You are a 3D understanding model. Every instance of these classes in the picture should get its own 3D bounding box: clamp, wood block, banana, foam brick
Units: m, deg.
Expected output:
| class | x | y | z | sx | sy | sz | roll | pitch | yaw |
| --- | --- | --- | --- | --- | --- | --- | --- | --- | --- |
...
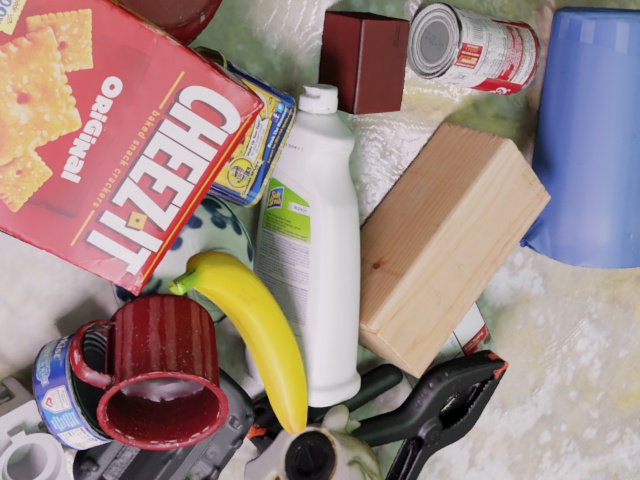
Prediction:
| class | x | y | z | sx | sy | sz | roll | pitch | yaw |
| --- | --- | --- | --- | --- | --- | --- | --- | --- | --- |
| clamp | 0.096 | 0.184 | 1.010 | 0.209 | 0.036 | 0.164 | -34 | 132 | -18 |
| wood block | 0.100 | 0.005 | 0.957 | 0.206 | 0.091 | 0.090 | -52 | 128 | -11 |
| banana | -0.053 | 0.068 | 0.803 | 0.197 | 0.037 | 0.069 | 55 | 50 | -39 |
| foam brick | 0.036 | -0.147 | 0.880 | 0.052 | 0.051 | 0.078 | -7 | 110 | -37 |
| clamp | 0.003 | 0.159 | 0.971 | 0.171 | 0.039 | 0.120 | 17 | 94 | -42 |

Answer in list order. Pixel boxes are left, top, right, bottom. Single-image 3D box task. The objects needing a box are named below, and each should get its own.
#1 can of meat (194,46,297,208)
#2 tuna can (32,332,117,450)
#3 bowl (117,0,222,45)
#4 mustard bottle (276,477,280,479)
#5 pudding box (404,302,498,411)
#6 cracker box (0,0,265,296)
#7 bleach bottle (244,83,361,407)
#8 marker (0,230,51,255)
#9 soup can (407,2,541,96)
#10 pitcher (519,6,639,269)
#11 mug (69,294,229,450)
| class | x | y | z | sx | sy | sz | roll | pitch | yaw |
| --- | --- | --- | --- | --- | --- | --- | --- | --- | --- |
| can of meat | -0.074 | -0.083 | 0.816 | 0.083 | 0.058 | 0.102 | 23 | 91 | -42 |
| tuna can | -0.175 | 0.111 | 0.790 | 0.034 | 0.086 | 0.086 | -19 | 126 | 16 |
| bowl | -0.119 | -0.197 | 0.743 | 0.161 | 0.055 | 0.162 | -14 | 114 | -34 |
| mustard bottle | -0.018 | 0.271 | 0.981 | 0.096 | 0.058 | 0.191 | -39 | 125 | -12 |
| pudding box | 0.117 | 0.097 | 1.037 | 0.090 | 0.039 | 0.113 | -40 | 124 | -17 |
| cracker box | -0.169 | -0.082 | 0.691 | 0.213 | 0.072 | 0.164 | 30 | 99 | -28 |
| bleach bottle | -0.006 | 0.001 | 0.867 | 0.067 | 0.103 | 0.251 | -13 | 114 | -48 |
| marker | -0.229 | -0.018 | 0.745 | 0.121 | 0.020 | 0.020 | 29 | 87 | -39 |
| soup can | 0.135 | -0.167 | 0.938 | 0.102 | 0.069 | 0.068 | 4 | 103 | -38 |
| pitcher | 0.279 | -0.100 | 1.035 | 0.149 | 0.145 | 0.243 | -30 | 125 | -65 |
| mug | -0.126 | 0.091 | 0.775 | 0.117 | 0.081 | 0.093 | 17 | 130 | -25 |
